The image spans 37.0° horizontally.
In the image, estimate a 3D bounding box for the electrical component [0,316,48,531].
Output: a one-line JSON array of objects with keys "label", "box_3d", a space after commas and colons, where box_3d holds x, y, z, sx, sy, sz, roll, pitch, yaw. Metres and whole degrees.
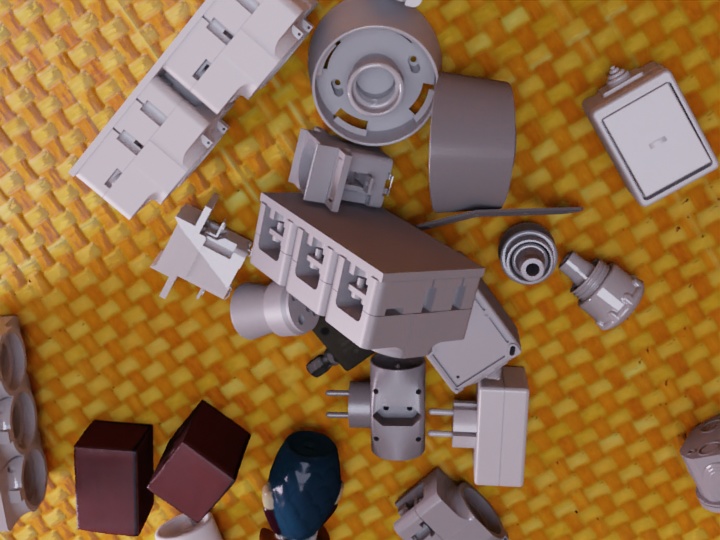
[{"label": "electrical component", "box_3d": [-0.296, 0.121, 0.853, 0.062, 0.089, 0.150, -4, 107, 5]}]

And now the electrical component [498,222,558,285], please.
[{"label": "electrical component", "box_3d": [0.125, -0.009, 0.797, 0.043, 0.062, 0.043, 1, 107, 4]}]

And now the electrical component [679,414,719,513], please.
[{"label": "electrical component", "box_3d": [0.290, 0.146, 0.824, 0.080, 0.080, 0.051, -27, 98, 11]}]

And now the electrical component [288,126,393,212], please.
[{"label": "electrical component", "box_3d": [-0.013, -0.072, 0.785, 0.064, 0.081, 0.042, 9, 109, -22]}]

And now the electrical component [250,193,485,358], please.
[{"label": "electrical component", "box_3d": [0.000, 0.000, 0.753, 0.089, 0.150, 0.061, -3, 115, -37]}]

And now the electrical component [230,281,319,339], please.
[{"label": "electrical component", "box_3d": [-0.065, 0.029, 0.822, 0.055, 0.045, 0.045, -7, 108, 33]}]

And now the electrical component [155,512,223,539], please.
[{"label": "electrical component", "box_3d": [-0.140, 0.232, 0.895, 0.055, 0.055, 0.047, -15, 102, 8]}]

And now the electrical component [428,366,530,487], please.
[{"label": "electrical component", "box_3d": [0.092, 0.122, 0.847, 0.076, 0.047, 0.083, 2, 107, 4]}]

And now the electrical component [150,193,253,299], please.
[{"label": "electrical component", "box_3d": [-0.119, -0.013, 0.824, 0.064, 0.042, 0.081, 27, 107, -8]}]

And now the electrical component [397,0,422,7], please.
[{"label": "electrical component", "box_3d": [0.030, -0.232, 0.739, 0.050, 0.055, 0.089, 15, 107, -1]}]

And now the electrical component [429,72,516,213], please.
[{"label": "electrical component", "box_3d": [0.075, -0.089, 0.758, 0.064, 0.099, 0.099, 2, 107, -3]}]

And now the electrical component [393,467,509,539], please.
[{"label": "electrical component", "box_3d": [0.079, 0.211, 0.874, 0.056, 0.050, 0.089, -42, 100, 15]}]

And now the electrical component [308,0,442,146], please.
[{"label": "electrical component", "box_3d": [0.011, -0.142, 0.776, 0.099, 0.064, 0.099, 0, 120, 0]}]

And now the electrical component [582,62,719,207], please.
[{"label": "electrical component", "box_3d": [0.203, -0.102, 0.763, 0.062, 0.061, 0.096, -30, 103, 12]}]

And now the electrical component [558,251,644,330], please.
[{"label": "electrical component", "box_3d": [0.179, 0.011, 0.809, 0.062, 0.048, 0.048, 39, 106, -1]}]

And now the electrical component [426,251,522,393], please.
[{"label": "electrical component", "box_3d": [0.078, 0.042, 0.816, 0.062, 0.061, 0.096, -34, 102, 13]}]

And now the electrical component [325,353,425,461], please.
[{"label": "electrical component", "box_3d": [0.012, 0.106, 0.850, 0.079, 0.043, 0.077, 0, 107, 4]}]

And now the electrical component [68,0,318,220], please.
[{"label": "electrical component", "box_3d": [-0.110, -0.127, 0.755, 0.060, 0.105, 0.186, 41, 106, -8]}]
